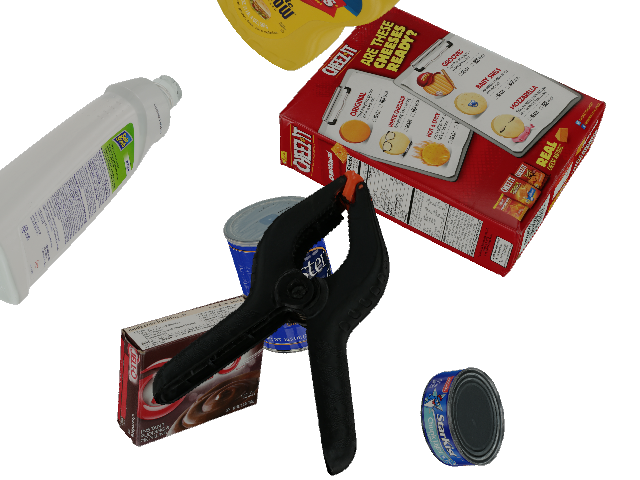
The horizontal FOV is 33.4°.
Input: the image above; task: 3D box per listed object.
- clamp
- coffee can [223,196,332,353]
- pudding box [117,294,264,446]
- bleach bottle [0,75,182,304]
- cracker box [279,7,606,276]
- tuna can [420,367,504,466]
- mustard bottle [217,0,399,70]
[{"bbox_3d":[-0.003,0.044,0.597,0.120,0.171,0.039,29,-14,15],"label":"clamp"},{"bbox_3d":[-0.038,0.036,1.164,0.103,0.140,0.103,-12,26,6],"label":"coffee can"},{"bbox_3d":[-0.099,0.098,0.820,0.113,0.090,0.039,-17,40,-36],"label":"pudding box"},{"bbox_3d":[-0.211,-0.062,0.949,0.068,0.102,0.250,28,54,20],"label":"bleach bottle"},{"bbox_3d":[0.098,-0.086,0.870,0.214,0.164,0.072,28,-33,17],"label":"cracker box"},{"bbox_3d":[0.126,0.157,0.948,0.034,0.086,0.085,-14,-9,40],"label":"tuna can"},{"bbox_3d":[0.004,-0.171,0.640,0.058,0.096,0.192,-41,12,-27],"label":"mustard bottle"}]
